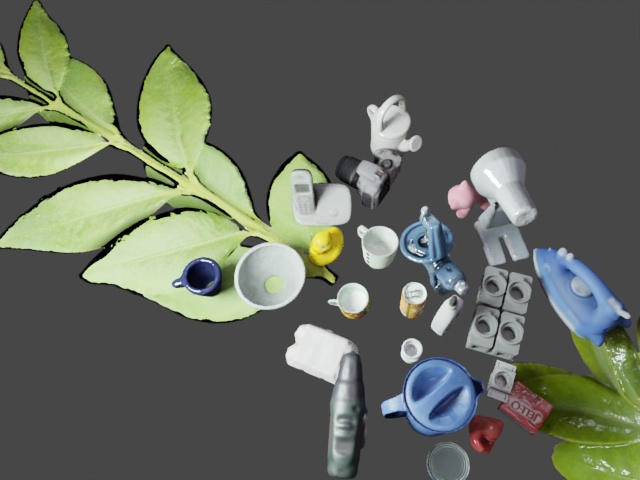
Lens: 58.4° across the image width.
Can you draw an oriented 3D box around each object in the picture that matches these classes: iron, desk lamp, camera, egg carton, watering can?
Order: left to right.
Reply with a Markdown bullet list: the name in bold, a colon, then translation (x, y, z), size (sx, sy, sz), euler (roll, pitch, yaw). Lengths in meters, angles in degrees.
- **egg carton**: translation (0.006, 0.252, 1.272), size (0.150, 0.069, 0.107), euler (19, 69, 13)
- **camera**: translation (0.117, -0.174, 1.434), size (0.136, 0.101, 0.143), euler (29, 72, 16)
- **watering can**: translation (0.183, -0.283, 1.425), size (0.172, 0.194, 0.101), euler (25, 70, 15)
- **desk lamp**: translation (0.422, -0.076, 1.303), size (0.118, 0.214, 0.203), euler (-15, 66, -2)
- **iron**: translation (0.569, 0.096, 1.254), size (0.119, 0.141, 0.258), euler (-31, 67, -9)

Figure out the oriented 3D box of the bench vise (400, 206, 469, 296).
- **bench vise**: translation (0.268, 0.017, 1.272), size (0.207, 0.220, 0.121), euler (36, 74, 18)

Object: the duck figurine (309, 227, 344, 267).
- **duck figurine**: translation (0.013, 0.005, 1.372), size (0.077, 0.086, 0.105), euler (35, 73, 18)

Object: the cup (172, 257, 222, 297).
- **cup**: translation (-0.280, 0.102, 1.348), size (0.118, 0.095, 0.091), euler (-16, 66, -2)

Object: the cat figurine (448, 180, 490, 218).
- **cat figurine**: translation (0.357, -0.108, 1.376), size (0.128, 0.118, 0.067), euler (-25, 66, -6)

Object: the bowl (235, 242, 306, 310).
- **bowl**: translation (-0.112, 0.093, 1.349), size (0.167, 0.075, 0.167), euler (-2, 66, 4)

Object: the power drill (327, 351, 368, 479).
- **power drill**: translation (0.056, 0.356, 1.146), size (0.075, 0.208, 0.229), euler (3, 66, 6)

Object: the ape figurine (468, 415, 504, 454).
- **ape figurine**: translation (0.342, 0.392, 1.170), size (0.078, 0.092, 0.076), euler (-24, 66, -6)

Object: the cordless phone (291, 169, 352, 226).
- **cordless phone**: translation (0.001, -0.109, 1.369), size (0.147, 0.185, 0.094), euler (-3, 66, 4)

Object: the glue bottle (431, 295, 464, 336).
- **glue bottle**: translation (0.281, 0.152, 1.236), size (0.037, 0.173, 0.078), euler (39, 75, 19)
